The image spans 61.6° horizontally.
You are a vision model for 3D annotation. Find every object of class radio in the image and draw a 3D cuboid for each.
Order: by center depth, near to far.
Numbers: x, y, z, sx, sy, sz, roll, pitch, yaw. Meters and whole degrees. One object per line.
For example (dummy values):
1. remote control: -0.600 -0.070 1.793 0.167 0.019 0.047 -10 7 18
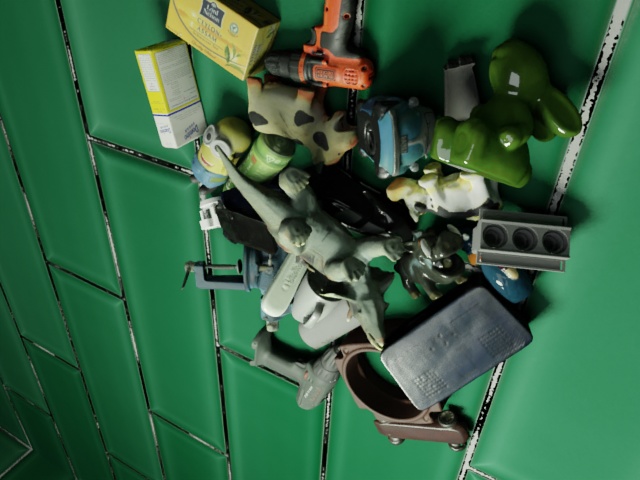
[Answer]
1. radio: 0.219 0.168 0.896 0.229 0.073 0.131 -40 92 18

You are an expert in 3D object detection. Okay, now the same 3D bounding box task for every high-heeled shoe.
1. high-heeled shoe: 0.049 -0.058 0.941 0.249 0.086 0.145 16 161 47

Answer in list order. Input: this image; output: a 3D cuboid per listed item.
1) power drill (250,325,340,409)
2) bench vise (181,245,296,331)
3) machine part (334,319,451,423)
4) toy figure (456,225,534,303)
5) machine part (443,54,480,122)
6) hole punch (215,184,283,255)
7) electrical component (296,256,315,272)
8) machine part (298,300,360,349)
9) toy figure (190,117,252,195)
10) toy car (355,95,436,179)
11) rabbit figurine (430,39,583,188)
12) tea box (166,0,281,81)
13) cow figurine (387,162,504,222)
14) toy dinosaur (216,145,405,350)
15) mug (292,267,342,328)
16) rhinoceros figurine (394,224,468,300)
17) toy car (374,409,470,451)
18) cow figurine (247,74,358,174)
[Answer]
1. power drill: -0.052 0.270 1.210 0.207 0.086 0.231 23 131 11
2. bench vise: -0.150 0.078 1.085 0.241 0.129 0.223 1 116 0
3. machine part: 0.143 0.261 1.057 0.202 0.087 0.200 -11 113 40
4. toy figure: 0.265 0.031 0.839 0.154 0.058 0.064 47 139 0
5. machine part: 0.198 -0.186 0.753 0.084 0.039 0.138 12 127 34
6. hole punch: -0.120 -0.047 0.976 0.116 0.092 0.142 16 153 12
7. electrical component: -0.006 0.017 0.992 0.078 0.102 0.045 39 130 37
8. machine part: 0.032 0.153 1.065 0.079 0.079 0.243 48 133 -3
9. toy figure: -0.190 -0.159 1.008 0.082 0.089 0.180 34 143 -6
10. toy car: 0.115 -0.156 0.779 0.103 0.162 0.109 -8 112 -9
11. rabbit figurine: 0.242 -0.159 0.671 0.159 0.121 0.170 18 99 -5
12. tea box: -0.159 -0.348 0.867 0.170 0.068 0.098 36 134 10
13. cow figurine: 0.189 -0.068 0.822 0.167 0.068 0.098 -8 121 38
14. toy dinosaur: -0.009 -0.002 0.873 0.405 0.131 0.192 42 157 -6
15. mug: -0.010 0.119 0.999 0.081 0.110 0.107 20 135 -15
16. rhinoceros figurine: 0.178 0.032 0.854 0.112 0.073 0.190 63 166 6
17. toy car: 0.210 0.387 1.118 0.202 0.053 0.089 -8 125 33
18. cow figurine: -0.028 -0.189 0.874 0.195 0.085 0.127 20 123 19
